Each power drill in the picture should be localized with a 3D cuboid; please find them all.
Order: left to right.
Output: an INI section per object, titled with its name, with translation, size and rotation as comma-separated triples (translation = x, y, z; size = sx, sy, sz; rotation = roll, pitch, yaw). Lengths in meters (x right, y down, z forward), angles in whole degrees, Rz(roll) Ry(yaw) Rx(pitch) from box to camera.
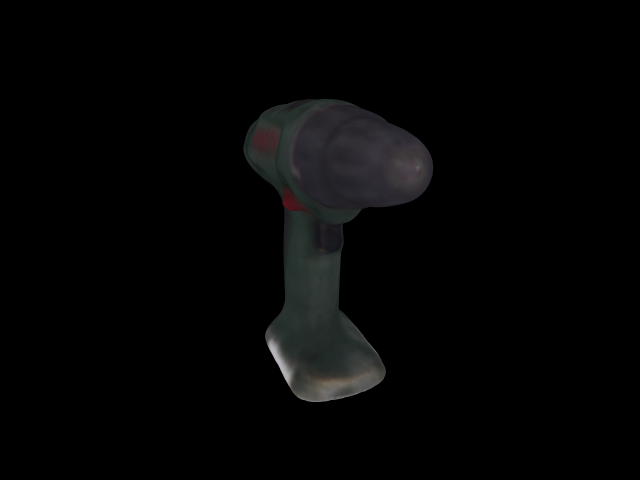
[power drill]
translation = 0.004, 0.001, 0.400
size = 0.076, 0.208, 0.229
rotation = -11, 29, -20
